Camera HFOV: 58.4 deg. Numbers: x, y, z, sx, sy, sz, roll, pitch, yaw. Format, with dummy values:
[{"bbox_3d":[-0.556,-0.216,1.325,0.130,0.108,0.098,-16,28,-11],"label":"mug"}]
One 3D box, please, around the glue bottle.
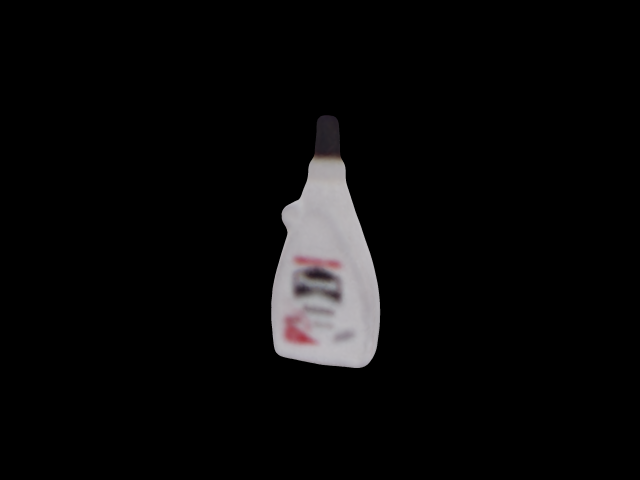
[{"bbox_3d":[0.004,0.001,0.400,0.078,0.173,0.037,4,14,15],"label":"glue bottle"}]
